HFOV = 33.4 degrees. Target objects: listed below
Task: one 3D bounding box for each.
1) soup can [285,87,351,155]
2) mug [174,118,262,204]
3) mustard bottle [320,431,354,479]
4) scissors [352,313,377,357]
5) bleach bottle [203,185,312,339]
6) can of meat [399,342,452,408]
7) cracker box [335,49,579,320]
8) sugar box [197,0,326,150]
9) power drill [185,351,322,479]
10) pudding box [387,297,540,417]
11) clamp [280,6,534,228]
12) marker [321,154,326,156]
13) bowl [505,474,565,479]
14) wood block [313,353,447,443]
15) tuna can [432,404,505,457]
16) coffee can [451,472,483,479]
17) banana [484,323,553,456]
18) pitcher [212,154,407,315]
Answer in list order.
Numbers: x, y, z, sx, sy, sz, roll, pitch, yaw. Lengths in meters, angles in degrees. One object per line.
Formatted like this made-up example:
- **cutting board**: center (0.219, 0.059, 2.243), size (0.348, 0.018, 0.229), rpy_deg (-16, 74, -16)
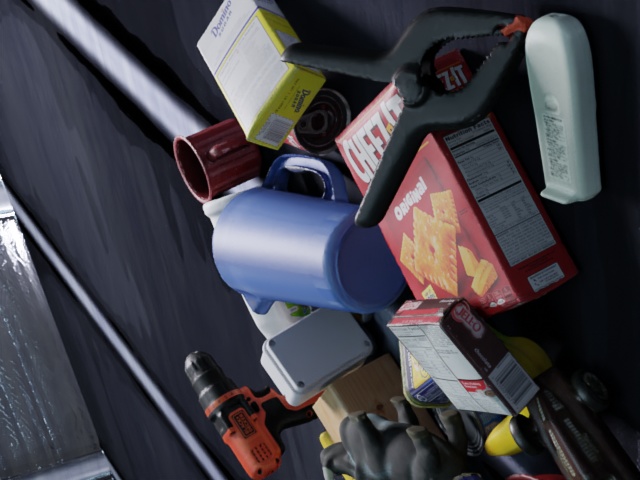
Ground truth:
- **soup can**: center (-0.023, -0.132, 1.111), size (0.102, 0.068, 0.068), rpy_deg (27, 138, 53)
- **mug**: center (-0.122, -0.105, 1.330), size (0.093, 0.081, 0.117), rpy_deg (62, 157, 4)
- **mustard bottle**: center (0.082, 0.309, 1.338), size (0.096, 0.058, 0.191), rpy_deg (-33, 82, 33)
- **scissors**: center (0.016, 0.095, 1.329), size (0.202, 0.016, 0.096), rpy_deg (0, 114, 65)
- **bleach bottle**: center (-0.060, 0.060, 1.317), size (0.068, 0.102, 0.251), rpy_deg (-16, 94, 34)
- **can of meat**: center (0.118, 0.103, 1.039), size (0.084, 0.057, 0.102), rpy_deg (124, 146, -61)
- **cracker box**: center (0.110, -0.032, 0.932), size (0.214, 0.072, 0.164), rpy_deg (62, 156, 5)
- **sugar box**: center (-0.063, -0.181, 1.082), size (0.093, 0.048, 0.176), rpy_deg (-53, 40, 25)
- **power drill**: center (-0.059, 0.189, 1.366), size (0.184, 0.187, 0.057), rpy_deg (55, 157, 16)
- **pudding box**: center (0.122, 0.100, 0.922), size (0.113, 0.039, 0.090), rpy_deg (51, 158, -13)
- **clamp**: center (0.077, -0.109, 0.833), size (0.210, 0.036, 0.164), rpy_deg (-19, 91, 33)
- **marker**: center (-0.029, -0.128, 1.190), size (0.121, 0.020, 0.020), rpy_deg (41, 148, 42)
- **bowl**: center (0.241, 0.278, 0.995), size (0.162, 0.055, 0.162), rpy_deg (47, 151, 35)
- **wood block**: center (0.090, 0.249, 1.237), size (0.206, 0.090, 0.090), rpy_deg (57, 155, 16)
- **tuna can**: center (0.153, 0.178, 1.105), size (0.086, 0.033, 0.086), rpy_deg (46, 151, 35)
- **coffee can**: center (0.157, 0.303, 0.993), size (0.140, 0.102, 0.103), rpy_deg (46, 151, 35)
- **banana**: center (0.186, 0.148, 0.990), size (0.070, 0.037, 0.198), rpy_deg (24, 143, 30)
- **pitcher**: center (-0.008, 0.001, 1.164), size (0.243, 0.144, 0.149), rpy_deg (8, 133, 58)
